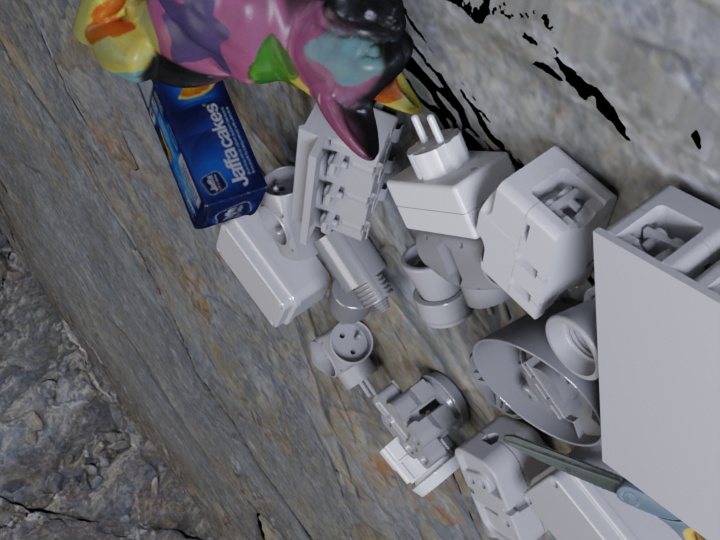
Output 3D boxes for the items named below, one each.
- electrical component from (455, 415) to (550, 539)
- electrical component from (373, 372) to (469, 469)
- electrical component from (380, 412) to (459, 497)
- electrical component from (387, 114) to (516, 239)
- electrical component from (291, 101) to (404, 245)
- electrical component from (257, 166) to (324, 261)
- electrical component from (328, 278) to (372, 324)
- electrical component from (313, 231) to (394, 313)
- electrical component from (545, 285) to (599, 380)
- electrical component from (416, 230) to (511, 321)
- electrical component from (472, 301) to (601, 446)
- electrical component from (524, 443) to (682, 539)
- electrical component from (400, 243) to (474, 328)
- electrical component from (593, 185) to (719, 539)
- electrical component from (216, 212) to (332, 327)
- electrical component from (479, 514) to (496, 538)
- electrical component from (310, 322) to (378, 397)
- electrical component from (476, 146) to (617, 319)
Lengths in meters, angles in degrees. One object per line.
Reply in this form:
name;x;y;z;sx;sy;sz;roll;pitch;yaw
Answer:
electrical component;0.125;0.167;0.862;0.054;0.059;0.095;21;140;56
electrical component;0.058;0.126;0.949;0.078;0.057;0.058;50;158;15
electrical component;0.060;0.173;1.002;0.057;0.058;0.078;51;-163;10
electrical component;0.054;-0.067;0.695;0.083;0.047;0.075;13;134;60
electrical component;-0.011;-0.075;0.794;0.063;0.078;0.121;22;152;5
electrical component;-0.071;-0.059;0.981;0.079;0.044;0.077;37;151;41
electrical component;-0.009;0.029;0.980;0.040;0.040;0.078;51;158;15
electrical component;0.000;0.000;0.913;0.081;0.043;0.043;57;159;-2
electrical component;0.144;0.032;0.633;0.045;0.055;0.045;45;156;27
electrical component;0.083;0.000;0.734;0.077;0.043;0.079;18;136;58
electrical component;0.130;0.071;0.707;0.099;0.064;0.099;45;156;27
electrical component;0.179;0.179;0.765;0.113;0.057;0.078;51;158;13
electrical component;0.059;0.009;0.799;0.045;0.045;0.055;27;145;51
electrical component;0.187;0.057;0.570;0.105;0.060;0.186;37;151;41
electrical component;-0.088;-0.007;1.072;0.113;0.057;0.078;53;158;9
electrical component;0.118;0.196;0.944;0.044;0.044;0.065;10;125;62
electrical component;-0.009;0.092;1.061;0.079;0.044;0.077;56;159;1
electrical component;0.107;-0.024;0.640;0.055;0.050;0.089;46;156;25
